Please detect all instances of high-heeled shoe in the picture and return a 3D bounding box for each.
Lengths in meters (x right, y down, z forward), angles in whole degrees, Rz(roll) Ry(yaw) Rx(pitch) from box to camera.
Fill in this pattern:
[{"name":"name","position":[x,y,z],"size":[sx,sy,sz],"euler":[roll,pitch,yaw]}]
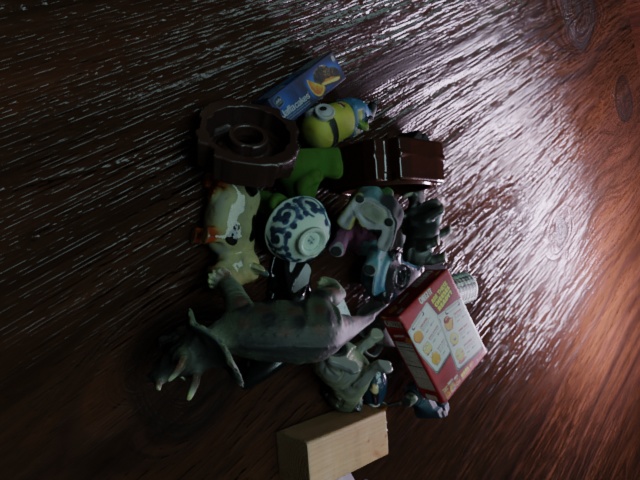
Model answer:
[{"name":"high-heeled shoe","position":[-0.086,0.129,0.944],"size":[0.249,0.086,0.145],"euler":[-50,116,-36]}]

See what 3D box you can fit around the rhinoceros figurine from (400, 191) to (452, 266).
[{"name":"rhinoceros figurine","position":[0.208,-0.026,1.098],"size":[0.073,0.112,0.190],"euler":[54,34,-39]}]

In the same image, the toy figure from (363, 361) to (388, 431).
[{"name":"toy figure","position":[0.116,0.334,1.129],"size":[0.064,0.058,0.154],"euler":[-1,89,-54]}]

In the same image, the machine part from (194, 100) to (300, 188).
[{"name":"machine part","position":[-0.118,-0.156,0.870],"size":[0.179,0.179,0.056],"euler":[-33,152,-37]}]

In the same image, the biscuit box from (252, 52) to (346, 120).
[{"name":"biscuit box","position":[-0.038,-0.278,1.007],"size":[0.203,0.059,0.062],"euler":[-46,118,-32]}]

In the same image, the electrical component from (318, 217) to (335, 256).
[{"name":"electrical component","position":[-0.002,-0.003,1.029],"size":[0.021,0.063,0.094],"euler":[43,46,-26]}]

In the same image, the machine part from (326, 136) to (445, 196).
[{"name":"machine part","position":[0.125,-0.137,1.053],"size":[0.201,0.201,0.087],"euler":[0,87,-42]}]

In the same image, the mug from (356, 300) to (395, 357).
[{"name":"mug","position":[0.130,0.196,1.134],"size":[0.107,0.081,0.109],"euler":[37,65,-43]}]

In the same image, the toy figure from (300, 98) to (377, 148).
[{"name":"toy figure","position":[0.040,-0.233,1.062],"size":[0.180,0.082,0.089],"euler":[-23,101,-43]}]

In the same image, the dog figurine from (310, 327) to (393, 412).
[{"name":"dog figurine","position":[0.026,0.253,1.005],"size":[0.172,0.190,0.121],"euler":[19,36,-11]}]

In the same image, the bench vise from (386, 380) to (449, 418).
[{"name":"bench vise","position":[0.228,0.262,1.191],"size":[0.223,0.129,0.240],"euler":[-17,89,-35]}]

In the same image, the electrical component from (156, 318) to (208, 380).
[{"name":"electrical component","position":[-0.204,0.174,0.863],"size":[0.102,0.045,0.078],"euler":[-24,76,-42]}]

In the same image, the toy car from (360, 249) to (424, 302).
[{"name":"toy car","position":[0.140,0.073,1.126],"size":[0.161,0.103,0.109],"euler":[15,88,-44]}]

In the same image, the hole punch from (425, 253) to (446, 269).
[{"name":"hole punch","position":[0.234,0.086,1.234],"size":[0.142,0.092,0.116],"euler":[13,47,-37]}]

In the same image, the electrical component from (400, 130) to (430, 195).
[{"name":"electrical component","position":[0.214,-0.181,1.231],"size":[0.114,0.058,0.134],"euler":[52,58,-30]}]

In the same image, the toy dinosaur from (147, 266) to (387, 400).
[{"name":"toy dinosaur","position":[-0.051,0.137,0.810],"size":[0.405,0.192,0.131],"euler":[-1,120,-16]}]

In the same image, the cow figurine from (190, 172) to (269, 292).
[{"name":"cow figurine","position":[-0.144,-0.007,0.896],"size":[0.127,0.086,0.195],"euler":[14,79,-34]}]

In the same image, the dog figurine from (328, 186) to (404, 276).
[{"name":"dog figurine","position":[0.098,-0.039,1.037],"size":[0.219,0.108,0.191],"euler":[-57,170,-64]}]

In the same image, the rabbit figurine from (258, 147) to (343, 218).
[{"name":"rabbit figurine","position":[-0.036,-0.079,0.967],"size":[0.159,0.121,0.170],"euler":[-10,101,-36]}]

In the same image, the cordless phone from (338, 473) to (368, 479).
[{"name":"cordless phone","position":[0.074,0.499,1.006],"size":[0.146,0.184,0.088],"euler":[15,75,-40]}]
